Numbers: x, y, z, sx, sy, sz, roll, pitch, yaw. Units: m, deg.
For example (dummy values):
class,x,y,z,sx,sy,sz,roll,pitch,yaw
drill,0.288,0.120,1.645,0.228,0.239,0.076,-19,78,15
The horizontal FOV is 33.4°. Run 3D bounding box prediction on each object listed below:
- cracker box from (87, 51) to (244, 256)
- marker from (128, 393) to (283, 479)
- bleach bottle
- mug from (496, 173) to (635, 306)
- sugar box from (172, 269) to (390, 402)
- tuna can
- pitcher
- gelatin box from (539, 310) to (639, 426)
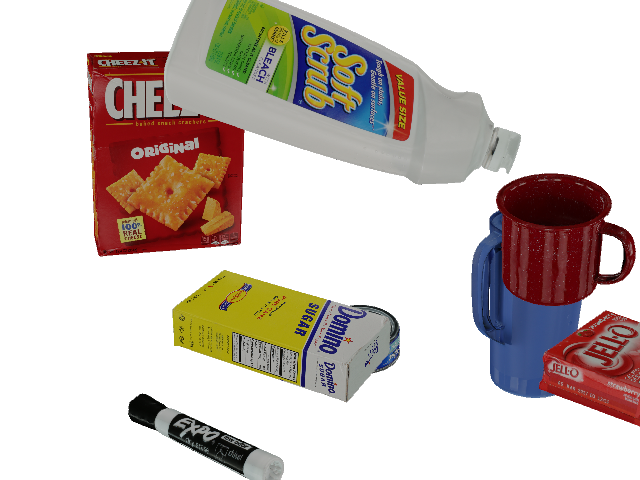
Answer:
class,x,y,z,sx,sy,sz,roll,pitch,yaw
cracker box,-0.168,-0.095,1.168,0.164,0.214,0.072,-4,26,-16
marker,-0.072,0.118,0.639,0.121,0.020,0.020,16,10,38
bleach bottle,0.021,-0.107,0.765,0.251,0.102,0.068,18,-19,4
mug,0.204,0.003,0.889,0.117,0.081,0.093,13,36,27
sugar box,-0.034,0.081,0.953,0.176,0.048,0.093,12,28,23
tuna can,0.042,0.104,1.138,0.086,0.034,0.086,-1,29,0
pitcher,0.277,0.084,1.421,0.149,0.243,0.145,4,20,11
gelatin box,0.195,0.080,0.685,0.073,0.030,0.089,20,27,37
